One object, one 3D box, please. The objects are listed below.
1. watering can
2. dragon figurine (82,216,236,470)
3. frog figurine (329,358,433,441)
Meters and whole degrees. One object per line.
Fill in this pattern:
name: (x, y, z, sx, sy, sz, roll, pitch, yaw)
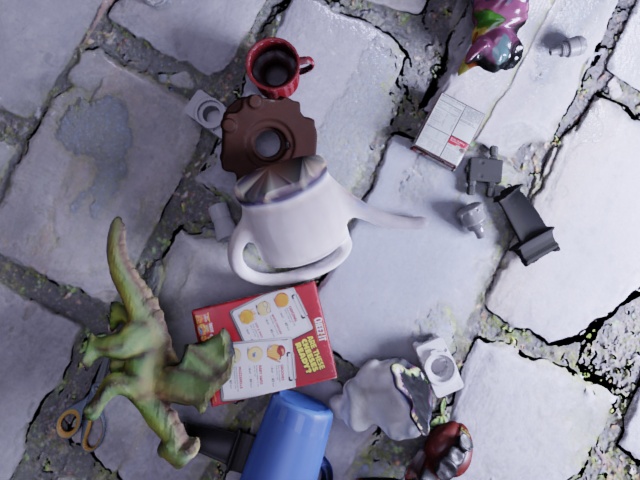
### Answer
watering can: (0.003, -0.043, 0.857, 0.348, 0.106, 0.220, -21, 123, -3)
dragon figurine: (-0.249, 0.173, 0.833, 0.243, 0.122, 0.409, 4, 93, 10)
frog figurine: (0.103, 0.272, 0.865, 0.157, 0.125, 0.137, -30, 96, 35)
